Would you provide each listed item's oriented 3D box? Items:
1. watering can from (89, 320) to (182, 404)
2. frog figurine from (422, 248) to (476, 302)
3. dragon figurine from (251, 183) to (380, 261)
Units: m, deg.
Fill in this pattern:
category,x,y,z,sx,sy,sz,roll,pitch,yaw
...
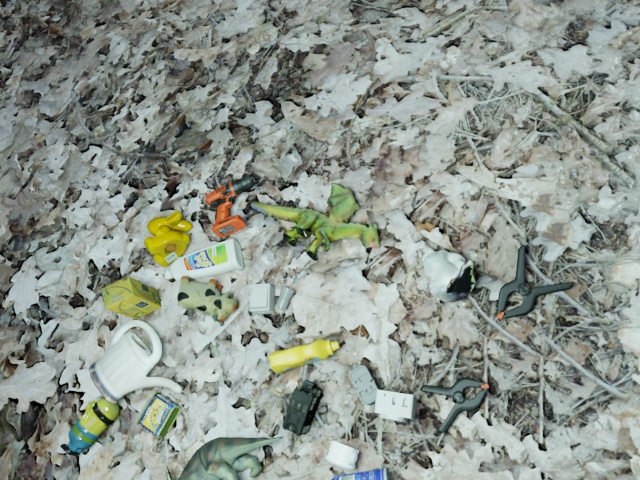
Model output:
category,x,y,z,sx,sy,sz,roll,pitch,yaw
watering can,-0.546,0.384,1.507,0.225,0.102,0.353,-44,50,-6
frog figurine,0.347,0.096,1.436,0.161,0.121,0.138,25,85,57
dragon figurine,0.005,-0.080,1.593,0.414,0.119,0.246,36,64,21
